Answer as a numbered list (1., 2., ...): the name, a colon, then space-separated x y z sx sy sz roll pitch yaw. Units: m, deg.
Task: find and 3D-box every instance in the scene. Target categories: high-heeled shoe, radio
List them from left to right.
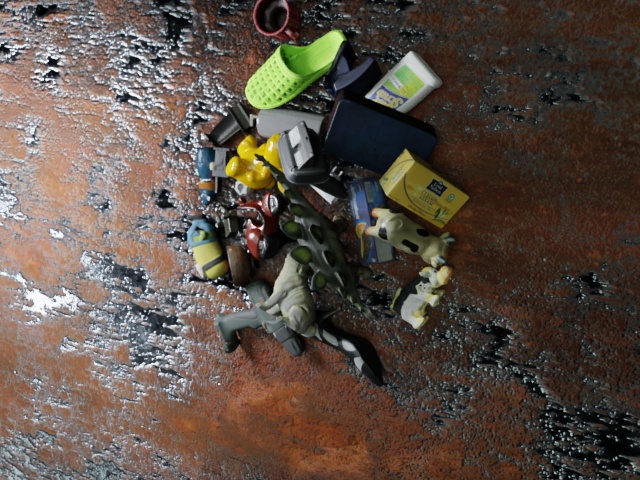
1. high-heeled shoe: 0.046 0.278 1.348 0.145 0.086 0.248 -34 81 27
2. radio: 0.126 -0.222 1.175 0.230 0.073 0.131 21 119 -9

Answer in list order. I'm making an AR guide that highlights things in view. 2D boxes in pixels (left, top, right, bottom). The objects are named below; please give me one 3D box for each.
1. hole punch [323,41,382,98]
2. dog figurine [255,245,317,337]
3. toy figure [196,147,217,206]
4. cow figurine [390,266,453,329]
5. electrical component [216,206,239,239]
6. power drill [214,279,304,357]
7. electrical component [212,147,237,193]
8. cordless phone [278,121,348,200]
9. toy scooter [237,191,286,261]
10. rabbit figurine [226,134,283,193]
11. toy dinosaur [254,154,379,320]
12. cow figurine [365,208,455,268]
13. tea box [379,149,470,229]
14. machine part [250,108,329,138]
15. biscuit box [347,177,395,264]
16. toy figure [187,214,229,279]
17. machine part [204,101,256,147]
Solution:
1. hole punch: 0.074 -0.363 1.200 0.092 0.142 0.115 29 97 11
2. dog figurine: -0.042 0.122 1.320 0.172 0.121 0.190 32 82 8
3. toy figure: -0.297 -0.167 1.422 0.058 0.064 0.154 -5 105 -15
4. cow figurine: 0.237 0.116 1.248 0.098 0.068 0.167 34 109 20
5. electrical component: -0.244 -0.047 1.405 0.102 0.045 0.078 157 107 -66
6. power drill: -0.170 0.233 1.428 0.207 0.086 0.232 -26 87 28
7. electrical component: -0.245 -0.179 1.386 0.048 0.075 0.119 5 97 10
8. cordless phone: -0.003 -0.173 1.223 0.089 0.184 0.147 -34 53 27
9. toy scooter: -0.162 -0.044 1.379 0.135 0.075 0.183 20 107 24
10. rabbit figurine: -0.121 -0.185 1.296 0.162 0.122 0.173 45 136 -14
11. toy dinosaur: -0.003 -0.004 1.254 0.105 0.198 0.471 -35 87 20
12. cow figurine: 0.212 -0.003 1.197 0.195 0.127 0.085 30 81 -22
13. tea box: 0.226 -0.109 1.163 0.169 0.068 0.098 26 115 -25
14. machine part: -0.063 -0.274 1.296 0.243 0.079 0.079 15 105 20
15. biscuit box: 0.119 -0.045 1.260 0.063 0.059 0.202 -5 97 53
16. toy figure: -0.305 0.018 1.446 0.089 0.082 0.180 -12 92 27
17. machine part: -0.231 -0.289 1.383 0.139 0.039 0.084 -32 95 20
